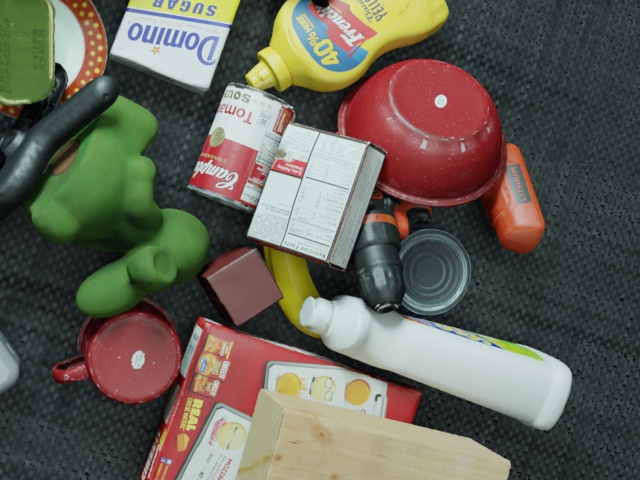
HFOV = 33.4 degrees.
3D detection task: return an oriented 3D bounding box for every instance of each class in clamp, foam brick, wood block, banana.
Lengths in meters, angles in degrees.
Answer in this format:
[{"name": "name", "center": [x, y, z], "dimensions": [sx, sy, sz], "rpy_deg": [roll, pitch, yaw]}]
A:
[{"name": "clamp", "center": [-0.242, -0.079, 0.874], "dimensions": [0.171, 0.120, 0.039], "rpy_deg": [-47, 121, -5]}, {"name": "foam brick", "center": [-0.073, 0.040, 0.956], "dimensions": [0.051, 0.078, 0.053], "rpy_deg": [-32, 99, -12]}, {"name": "wood block", "center": [0.044, 0.200, 0.912], "dimensions": [0.206, 0.091, 0.090], "rpy_deg": [16, 90, -16]}, {"name": "banana", "center": [-0.020, 0.010, 0.991], "dimensions": [0.069, 0.037, 0.198], "rpy_deg": [-20, 99, -31]}]

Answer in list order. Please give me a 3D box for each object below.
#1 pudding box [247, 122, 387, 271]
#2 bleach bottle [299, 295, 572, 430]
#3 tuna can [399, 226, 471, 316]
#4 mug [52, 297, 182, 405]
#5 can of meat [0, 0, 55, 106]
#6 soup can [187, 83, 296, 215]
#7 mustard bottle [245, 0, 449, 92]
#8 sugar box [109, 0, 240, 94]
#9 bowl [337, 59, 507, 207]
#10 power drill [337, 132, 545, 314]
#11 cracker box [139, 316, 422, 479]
[{"name": "pudding box", "center": [-0.003, -0.039, 0.928], "dimensions": [0.090, 0.039, 0.113], "rpy_deg": [18, 89, 30]}, {"name": "bleach bottle", "center": [0.100, 0.103, 0.971], "dimensions": [0.250, 0.103, 0.068], "rpy_deg": [20, 92, -23]}, {"name": "tuna can", "center": [0.100, 0.030, 1.019], "dimensions": [0.086, 0.034, 0.086], "rpy_deg": [-1, 93, -13]}, {"name": "mug", "center": [-0.176, 0.101, 0.932], "dimensions": [0.117, 0.082, 0.093], "rpy_deg": [-14, 96, -13]}, {"name": "can of meat", "center": [-0.247, -0.168, 0.848], "dimensions": [0.057, 0.084, 0.102], "rpy_deg": [-11, 128, -26]}, {"name": "soup can", "center": [-0.069, -0.081, 0.956], "dimensions": [0.068, 0.068, 0.102], "rpy_deg": [22, 88, -13]}, {"name": "mustard bottle", "center": [0.016, -0.192, 0.977], "dimensions": [0.191, 0.058, 0.096], "rpy_deg": [-33, 89, -9]}, {"name": "sugar box", "center": [-0.115, -0.229, 0.951], "dimensions": [0.093, 0.048, 0.176], "rpy_deg": [19, 87, -14]}, {"name": "bowl", "center": [0.100, -0.110, 0.961], "dimensions": [0.162, 0.055, 0.162], "rpy_deg": [6, 57, -9]}, {"name": "power drill", "center": [0.106, -0.022, 0.973], "dimensions": [0.187, 0.057, 0.184], "rpy_deg": [-2, 62, -18]}, {"name": "cracker box", "center": [-0.037, 0.179, 0.975], "dimensions": [0.213, 0.072, 0.164], "rpy_deg": [20, 89, -14]}]
